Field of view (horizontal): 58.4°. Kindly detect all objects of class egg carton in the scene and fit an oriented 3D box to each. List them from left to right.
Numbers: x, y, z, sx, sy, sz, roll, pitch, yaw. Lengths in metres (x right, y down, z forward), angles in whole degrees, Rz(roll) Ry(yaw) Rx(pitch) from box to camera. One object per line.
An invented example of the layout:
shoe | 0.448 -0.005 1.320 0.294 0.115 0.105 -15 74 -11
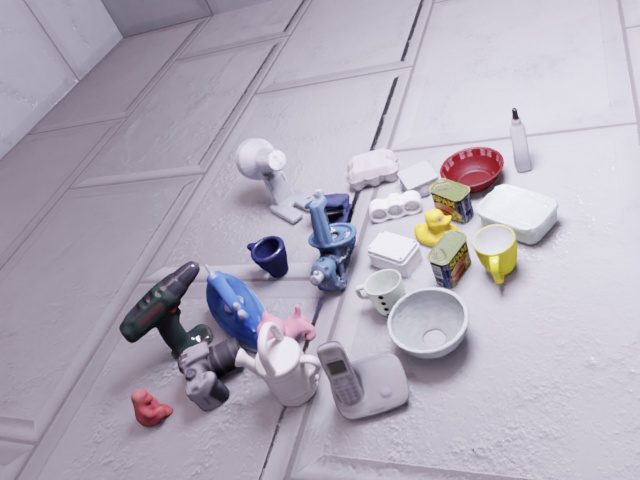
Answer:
egg carton | 0.149 -0.202 1.626 0.150 0.070 0.107 -15 41 13

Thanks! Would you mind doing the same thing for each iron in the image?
iron | -0.199 0.158 1.356 0.119 0.142 0.257 -36 41 -13

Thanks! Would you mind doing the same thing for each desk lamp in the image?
desk lamp | -0.129 -0.182 1.635 0.118 0.214 0.202 -41 42 -18

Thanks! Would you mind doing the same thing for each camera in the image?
camera | -0.236 0.279 1.274 0.137 0.101 0.143 -27 40 -2

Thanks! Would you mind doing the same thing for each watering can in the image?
watering can | -0.088 0.247 1.159 0.172 0.194 0.100 -21 40 5

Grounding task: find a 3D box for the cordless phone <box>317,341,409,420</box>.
cordless phone | 0.079 0.248 1.079 0.147 0.185 0.094 -20 40 6

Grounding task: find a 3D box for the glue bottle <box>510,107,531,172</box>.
glue bottle | 0.494 -0.256 1.426 0.037 0.173 0.078 -12 41 16

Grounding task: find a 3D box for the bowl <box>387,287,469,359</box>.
bowl | 0.225 0.181 1.164 0.167 0.075 0.167 -14 41 13

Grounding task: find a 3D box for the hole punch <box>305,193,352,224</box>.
hole punch | 0.023 -0.095 1.558 0.108 0.091 0.101 -3 45 25

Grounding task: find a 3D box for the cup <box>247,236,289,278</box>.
cup | -0.131 0.049 1.476 0.117 0.095 0.092 10 51 35

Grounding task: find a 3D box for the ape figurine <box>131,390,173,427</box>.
ape figurine | -0.381 0.364 1.263 0.076 0.092 0.077 -31 40 -7

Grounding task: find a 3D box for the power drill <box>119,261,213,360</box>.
power drill | -0.342 0.180 1.352 0.230 0.209 0.075 -37 41 -14

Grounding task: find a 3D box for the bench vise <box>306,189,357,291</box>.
bench vise | 0.024 0.002 1.350 0.121 0.220 0.207 -14 41 13

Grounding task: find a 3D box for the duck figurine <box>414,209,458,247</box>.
duck figurine | 0.272 -0.037 1.369 0.104 0.086 0.077 0 46 27

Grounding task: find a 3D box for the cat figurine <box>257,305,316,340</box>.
cat figurine | -0.086 0.196 1.274 0.128 0.118 0.067 -37 41 -14
